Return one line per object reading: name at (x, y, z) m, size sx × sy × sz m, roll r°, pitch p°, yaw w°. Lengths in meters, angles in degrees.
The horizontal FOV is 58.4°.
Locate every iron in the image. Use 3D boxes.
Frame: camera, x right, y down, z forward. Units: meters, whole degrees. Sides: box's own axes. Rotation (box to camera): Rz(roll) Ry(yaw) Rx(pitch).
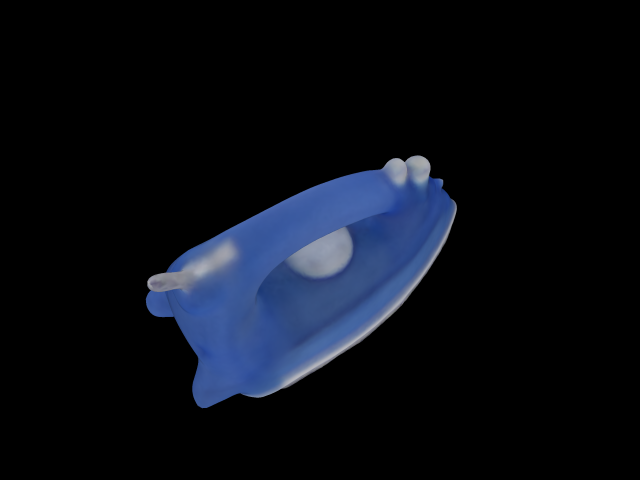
iron at (0.004, 0.001, 0.400) m, size 0.258 × 0.141 × 0.118 m, roll -30°, pitch 67°, yaw -14°
